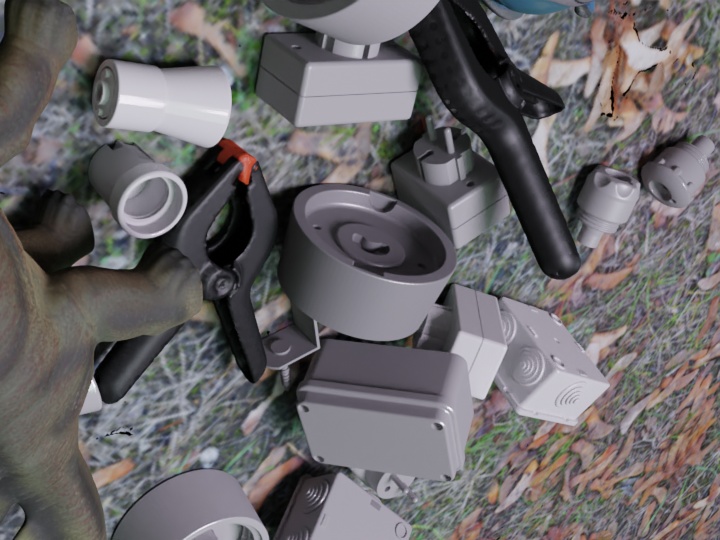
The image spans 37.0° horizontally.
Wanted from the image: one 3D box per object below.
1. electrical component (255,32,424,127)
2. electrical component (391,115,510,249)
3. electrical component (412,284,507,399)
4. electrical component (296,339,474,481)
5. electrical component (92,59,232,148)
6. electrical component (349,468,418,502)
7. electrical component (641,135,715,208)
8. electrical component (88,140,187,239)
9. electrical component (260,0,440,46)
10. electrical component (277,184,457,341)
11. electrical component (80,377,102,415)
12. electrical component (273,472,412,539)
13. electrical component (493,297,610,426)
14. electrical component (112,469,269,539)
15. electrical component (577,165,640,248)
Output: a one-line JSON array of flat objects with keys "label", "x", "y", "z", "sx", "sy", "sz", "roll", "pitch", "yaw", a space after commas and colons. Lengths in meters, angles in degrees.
[{"label": "electrical component", "x": -0.008, "y": -0.127, "z": 0.612, "sx": 0.083, "sy": 0.047, "sz": 0.075, "roll": -10, "pitch": 126, "yaw": -36}, {"label": "electrical component", "x": 0.056, "y": -0.067, "z": 0.700, "sx": 0.047, "sy": 0.066, "sz": 0.076, "roll": -33, "pitch": 137, "yaw": -17}, {"label": "electrical component", "x": 0.062, "y": 0.046, "z": 0.795, "sx": 0.076, "sy": 0.083, "sz": 0.047, "roll": 18, "pitch": 113, "yaw": -6}, {"label": "electrical component", "x": 0.018, "y": 0.099, "z": 0.754, "sx": 0.078, "sy": 0.113, "sz": 0.057, "roll": 78, "pitch": 25, "yaw": -44}, {"label": "electrical component", "x": -0.106, "y": -0.089, "z": 0.562, "sx": 0.065, "sy": 0.044, "sz": 0.044, "roll": 2, "pitch": 119, "yaw": -36}, {"label": "electrical component", "x": 0.017, "y": 0.147, "z": 0.823, "sx": 0.043, "sy": 0.079, "sz": 0.077, "roll": -43, "pitch": 139, "yaw": -3}, {"label": "electrical component", "x": 0.267, "y": -0.085, "z": 0.887, "sx": 0.062, "sy": 0.048, "sz": 0.048, "roll": -44, "pitch": 140, "yaw": -15}, {"label": "electrical component", "x": -0.121, "y": -0.045, "z": 0.578, "sx": 0.040, "sy": 0.046, "sz": 0.040, "roll": -23, "pitch": 133, "yaw": -27}, {"label": "electrical component", "x": 0.002, "y": -0.167, "z": 0.547, "sx": 0.060, "sy": 0.108, "sz": 0.108, "roll": 18, "pitch": 108, "yaw": -53}, {"label": "electrical component", "x": 0.000, "y": 0.000, "z": 0.676, "sx": 0.108, "sy": 0.108, "sz": 0.060, "roll": -5, "pitch": 129, "yaw": -39}, {"label": "electrical component", "x": -0.183, "y": 0.071, "z": 0.616, "sx": 0.055, "sy": 0.045, "sz": 0.045, "roll": -25, "pitch": 134, "yaw": -24}, {"label": "electrical component", "x": -0.015, "y": 0.211, "z": 0.815, "sx": 0.100, "sy": 0.048, "sz": 0.099, "roll": 41, "pitch": 52, "yaw": -22}, {"label": "electrical component", "x": 0.142, "y": 0.072, "z": 0.860, "sx": 0.100, "sy": 0.099, "sz": 0.048, "roll": 18, "pitch": 120, "yaw": -47}, {"label": "electrical component", "x": -0.116, "y": 0.203, "z": 0.765, "sx": 0.108, "sy": 0.060, "sz": 0.108, "roll": -23, "pitch": 133, "yaw": -27}, {"label": "electrical component", "x": 0.192, "y": -0.048, "z": 0.851, "sx": 0.043, "sy": 0.043, "sz": 0.062, "roll": -3, "pitch": 124, "yaw": -40}]
